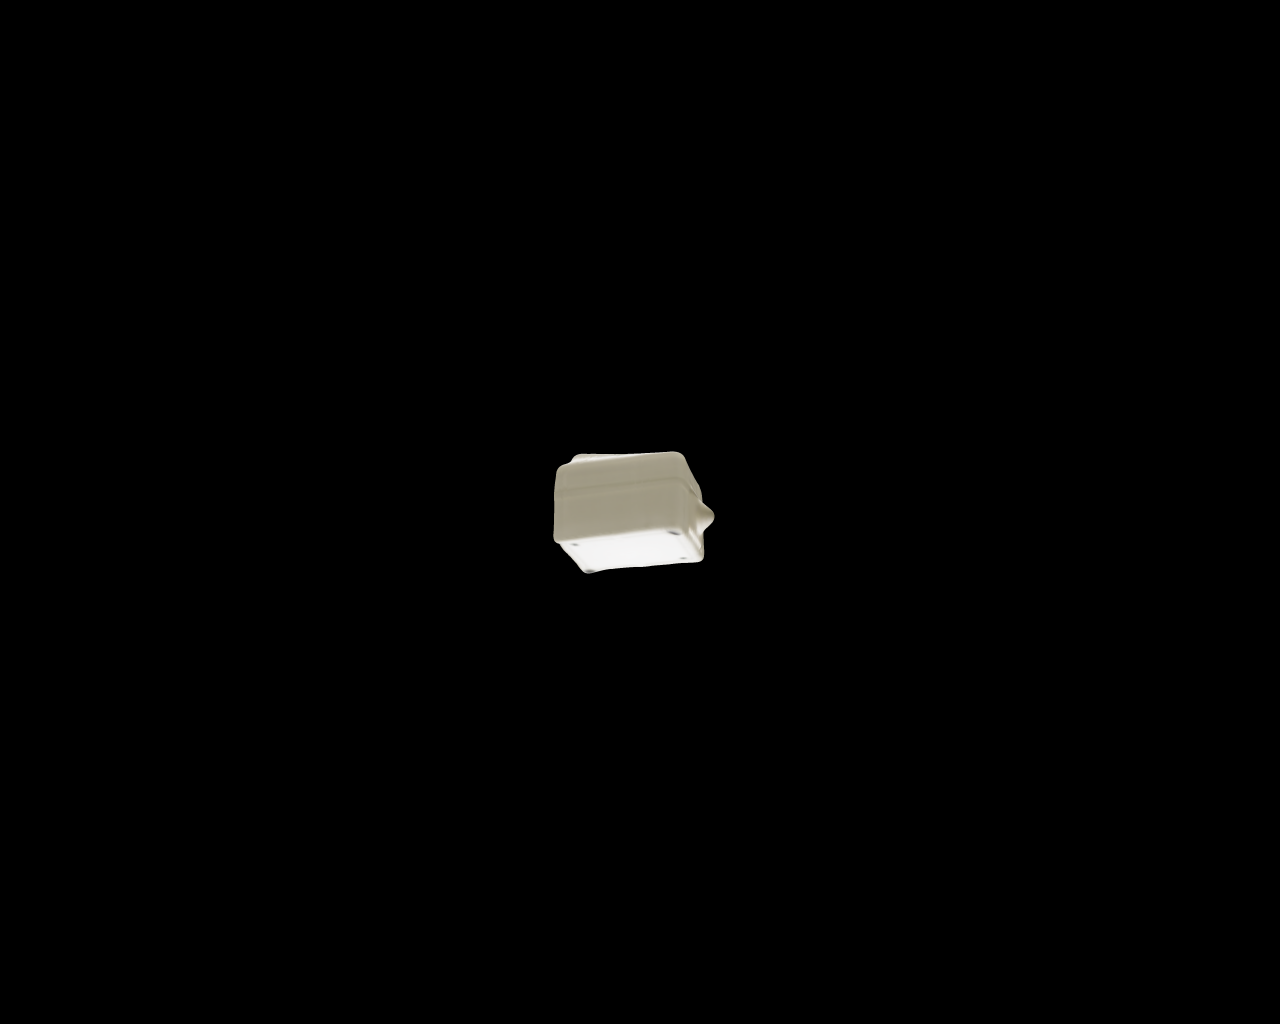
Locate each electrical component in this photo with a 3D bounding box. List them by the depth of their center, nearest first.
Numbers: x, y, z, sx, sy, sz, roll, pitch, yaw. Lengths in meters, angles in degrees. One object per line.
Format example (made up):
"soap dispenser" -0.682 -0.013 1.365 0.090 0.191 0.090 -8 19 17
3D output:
"electrical component" 0.001 -0.003 0.650 0.096 0.061 0.061 -6 -24 14
